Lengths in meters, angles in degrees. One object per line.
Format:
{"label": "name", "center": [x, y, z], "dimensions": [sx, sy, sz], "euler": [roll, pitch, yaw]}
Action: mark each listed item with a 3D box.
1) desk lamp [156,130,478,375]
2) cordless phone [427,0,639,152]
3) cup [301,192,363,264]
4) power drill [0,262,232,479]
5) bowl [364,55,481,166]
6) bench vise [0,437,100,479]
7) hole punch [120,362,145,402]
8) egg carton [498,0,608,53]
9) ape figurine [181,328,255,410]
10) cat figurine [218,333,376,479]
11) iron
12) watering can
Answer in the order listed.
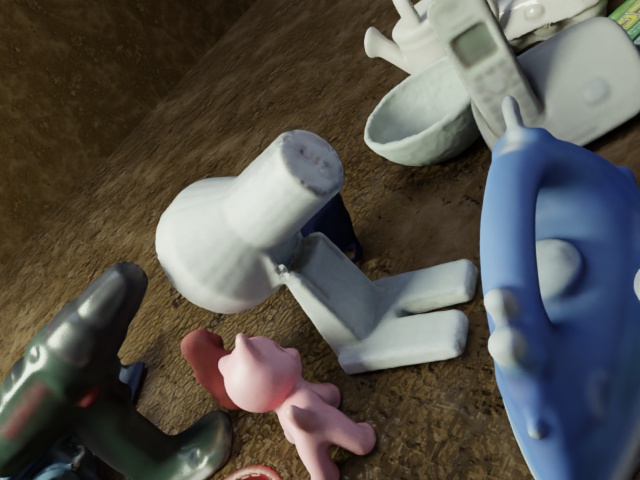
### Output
{"label": "desk lamp", "center": [-0.008, 0.013, 0.490], "dimensions": [0.202, 0.214, 0.118], "euler": [-19, 36, 37]}
{"label": "cordless phone", "center": [0.192, -0.165, 0.513], "dimensions": [0.147, 0.185, 0.094], "euler": [-30, 30, 23]}
{"label": "cup", "center": [0.006, 0.002, 0.616], "dimensions": [0.091, 0.095, 0.117], "euler": [-37, 28, 9]}
{"label": "power drill", "center": [-0.184, 0.151, 0.527], "dimensions": [0.229, 0.209, 0.075], "euler": [-40, 28, 5]}
{"label": "bowl", "center": [0.138, -0.140, 0.668], "dimensions": [0.167, 0.075, 0.167], "euler": [-31, 30, 20]}
{"label": "bench vise", "center": [-0.299, 0.210, 0.581], "dimensions": [0.206, 0.220, 0.121], "euler": [-9, 42, 46]}
{"label": "hole punch", "center": [-0.300, 0.194, 0.745], "dimensions": [0.101, 0.091, 0.108], "euler": [-31, 30, 20]}
{"label": "egg carton", "center": [0.281, -0.294, 0.705], "dimensions": [0.149, 0.069, 0.107], "euler": [-9, 42, 47]}
{"label": "ape figurine", "center": [-0.102, 0.124, 0.586], "dimensions": [0.077, 0.092, 0.076], "euler": [-26, 32, 29]}
{"label": "cat figurine", "center": [-0.032, 0.125, 0.465], "dimensions": [0.067, 0.118, 0.127], "euler": [-47, 28, -8]}
{"label": "iron", "center": [0.139, 0.026, 0.358], "dimensions": [0.118, 0.142, 0.258], "euler": [-19, 36, 37]}
{"label": "watering can", "center": [0.135, -0.271, 0.728], "dimensions": [0.172, 0.194, 0.101], "euler": [-28, 31, 25]}
